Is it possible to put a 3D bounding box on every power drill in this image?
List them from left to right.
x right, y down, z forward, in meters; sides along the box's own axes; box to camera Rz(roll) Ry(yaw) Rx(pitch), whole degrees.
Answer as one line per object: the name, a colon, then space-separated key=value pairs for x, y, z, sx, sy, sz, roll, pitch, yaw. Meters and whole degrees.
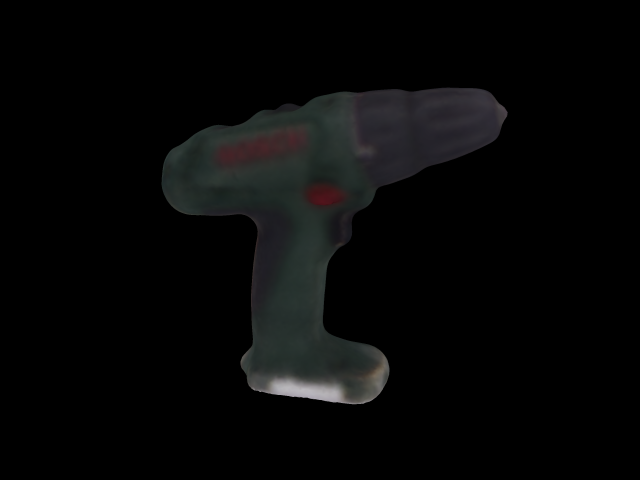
power drill: x=0.004 y=0.001 z=0.400 sx=0.229 sy=0.208 sz=0.076 roll=4 pitch=15 yaw=14
